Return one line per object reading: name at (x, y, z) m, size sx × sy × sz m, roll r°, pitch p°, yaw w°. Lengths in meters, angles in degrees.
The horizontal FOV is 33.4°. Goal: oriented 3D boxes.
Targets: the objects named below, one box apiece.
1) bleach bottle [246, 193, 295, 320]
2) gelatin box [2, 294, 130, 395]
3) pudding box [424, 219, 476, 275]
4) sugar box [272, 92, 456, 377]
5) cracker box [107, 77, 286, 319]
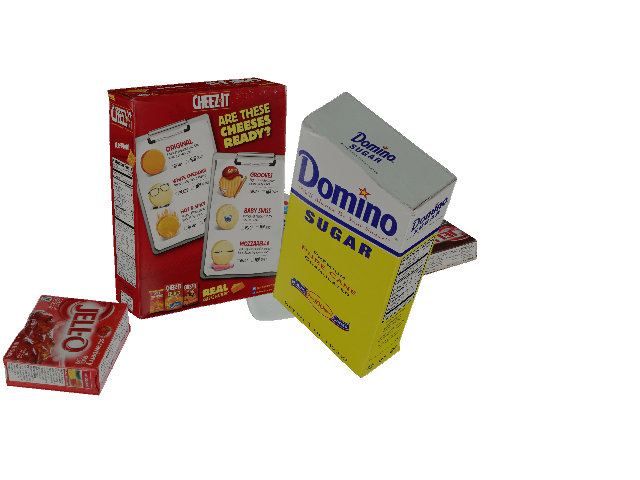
bleach bottle at (-0.060, -0.001, 1.239) m, size 0.102 × 0.068 × 0.251 m, roll -8°, pitch 29°, yaw -13°
gelatin box at (-0.194, 0.079, 0.827) m, size 0.073 × 0.030 × 0.089 m, roll 6°, pitch 32°, yaw 5°
pudding box at (0.165, 0.012, 1.605) m, size 0.113 × 0.039 × 0.090 m, roll -18°, pitch 27°, yaw -20°
sugar box at (0.021, 0.002, 0.676) m, size 0.048 × 0.176 × 0.093 m, roll -36°, pitch 63°, yaw -29°
cracker box at (-0.119, -0.045, 1.042) m, size 0.163 × 0.214 × 0.072 m, roll -10°, pitch 20°, yaw -33°
